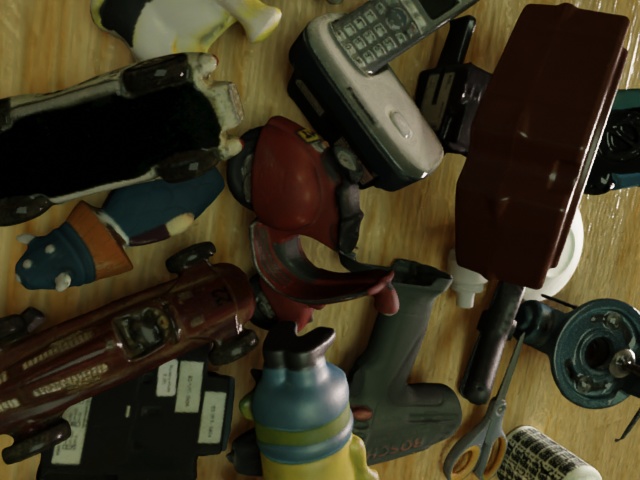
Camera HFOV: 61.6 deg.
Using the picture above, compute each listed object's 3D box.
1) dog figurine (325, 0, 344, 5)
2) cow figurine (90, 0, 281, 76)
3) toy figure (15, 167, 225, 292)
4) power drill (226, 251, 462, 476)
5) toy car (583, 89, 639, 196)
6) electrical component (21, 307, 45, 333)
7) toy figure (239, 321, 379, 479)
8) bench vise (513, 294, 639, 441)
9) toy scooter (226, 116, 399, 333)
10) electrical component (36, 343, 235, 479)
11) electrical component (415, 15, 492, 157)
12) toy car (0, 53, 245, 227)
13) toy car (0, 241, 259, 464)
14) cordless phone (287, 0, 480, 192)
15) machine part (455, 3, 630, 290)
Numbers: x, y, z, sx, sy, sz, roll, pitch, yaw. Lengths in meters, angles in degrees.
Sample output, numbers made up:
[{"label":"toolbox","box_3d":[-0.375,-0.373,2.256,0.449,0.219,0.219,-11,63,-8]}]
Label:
[{"label":"dog figurine","box_3d":[0.058,-0.301,0.419,0.190,0.121,0.172,-44,121,-27]},{"label":"cow figurine","box_3d":[-0.071,-0.181,0.378,0.167,0.068,0.098,-42,109,-1]},{"label":"toy figure","box_3d":[-0.142,-0.012,0.390,0.154,0.064,0.057,-38,130,-15]},{"label":"power drill","box_3d":[0.039,0.117,0.499,0.232,0.086,0.207,6,94,-24]},{"label":"toy car","box_3d":[0.327,-0.111,0.575,0.162,0.103,0.109,-7,101,20]},{"label":"electrical component","box_3d":[-0.230,0.096,0.392,0.094,0.021,0.063,-46,117,-11]},{"label":"toy figure","box_3d":[-0.013,0.157,0.414,0.089,0.082,0.180,-21,110,-35]},{"label":"bench vise","box_3d":[0.332,0.140,0.571,0.223,0.241,0.129,37,87,-12]},{"label":"toy scooter","box_3d":[-0.001,-0.001,0.418,0.075,0.135,0.183,-30,125,-54]},{"label":"electrical component","box_3d":[-0.133,0.128,0.408,0.134,0.058,0.115,13,77,-23]},{"label":"electrical component","box_3d":[0.125,-0.136,0.491,0.048,0.075,0.119,14,91,-29]},{"label":"toy car","box_3d":[-0.148,-0.065,0.345,0.202,0.056,0.073,-14,115,2]},{"label":"toy car","box_3d":[-0.133,0.068,0.360,0.202,0.053,0.089,-21,87,-31]},{"label":"cordless phone","box_3d":[0.078,-0.138,0.436,0.184,0.089,0.146,-38,94,-12]},{"label":"machine part","box_3d":[0.189,-0.074,0.461,0.201,0.087,0.201,-61,153,-22]}]
